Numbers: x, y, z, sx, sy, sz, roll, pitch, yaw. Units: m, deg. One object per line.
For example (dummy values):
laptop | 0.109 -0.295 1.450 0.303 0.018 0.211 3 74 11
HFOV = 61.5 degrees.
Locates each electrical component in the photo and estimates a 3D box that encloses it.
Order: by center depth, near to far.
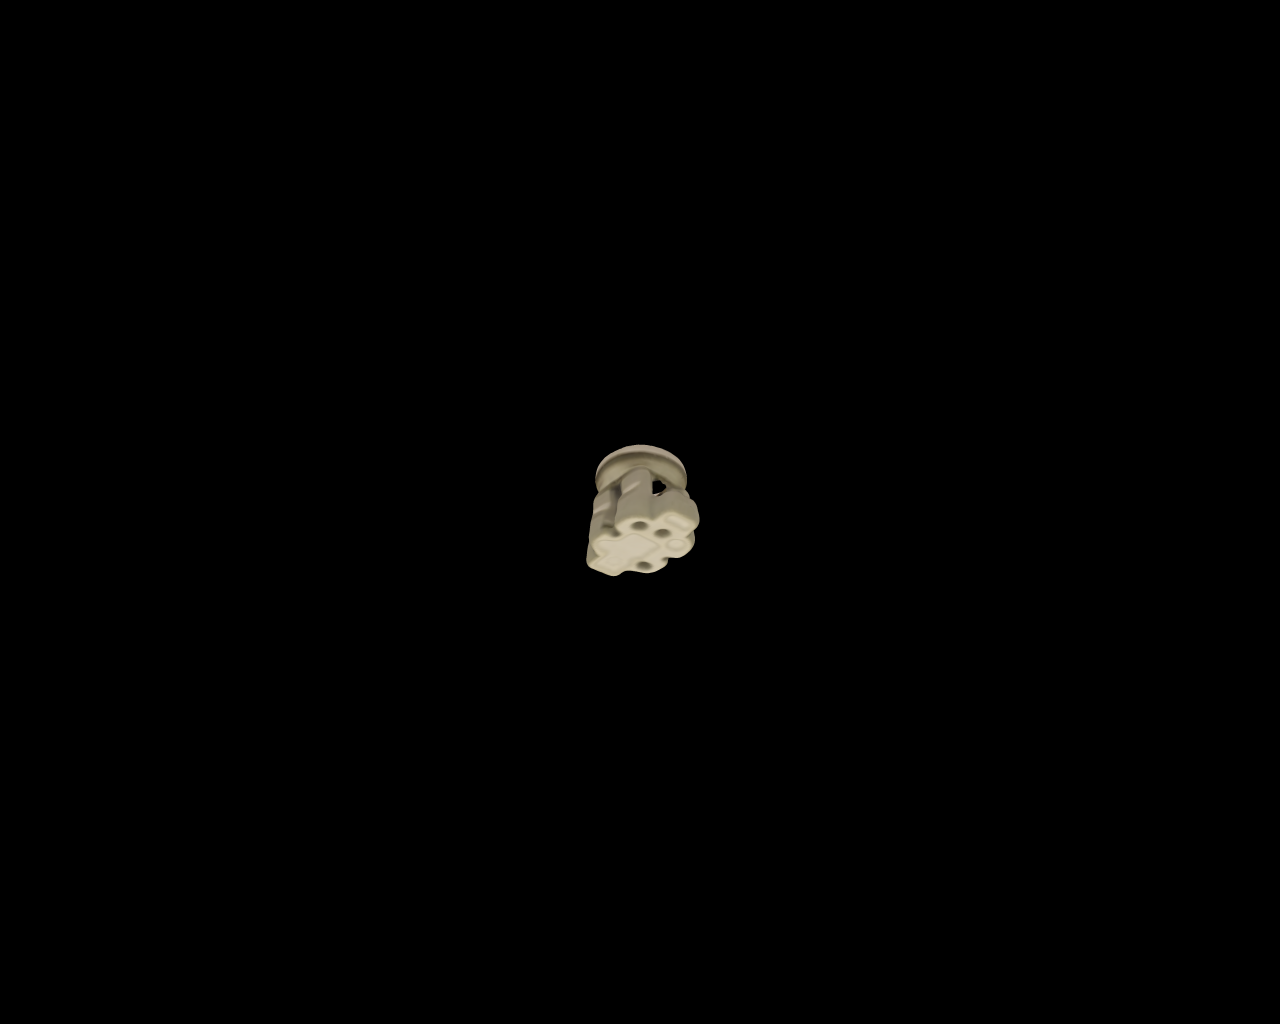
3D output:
electrical component | 0.001 -0.003 0.650 0.058 0.057 0.078 27 -44 -33
